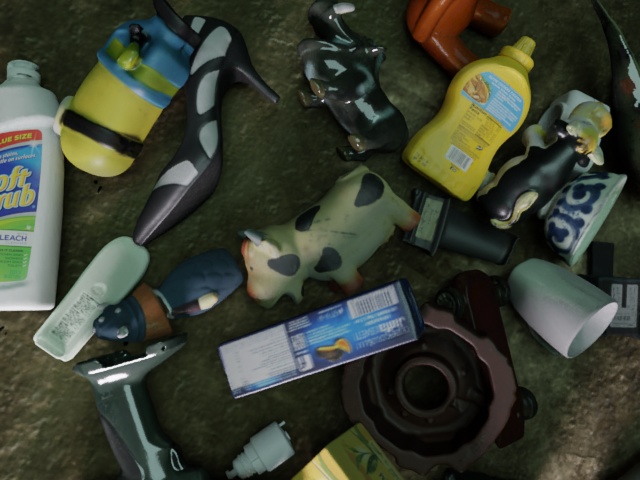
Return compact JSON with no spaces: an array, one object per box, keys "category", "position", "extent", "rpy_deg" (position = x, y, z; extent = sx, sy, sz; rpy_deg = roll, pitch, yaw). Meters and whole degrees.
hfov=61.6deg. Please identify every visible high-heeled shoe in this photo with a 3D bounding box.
[{"category":"high-heeled shoe","position":[-0.154,-0.125,0.571],"extent":[0.145,0.086,0.249],"rpy_deg":[38,79,4]}]

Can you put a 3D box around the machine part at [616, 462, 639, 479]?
[{"category":"machine part","position":[0.411,0.299,0.642],"extent":[0.243,0.079,0.079],"rpy_deg":[-30,91,-11]}]

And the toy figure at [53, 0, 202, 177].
[{"category":"toy figure","position":[-0.188,-0.145,0.526],"extent":[0.180,0.089,0.082],"rpy_deg":[-47,140,8]}]

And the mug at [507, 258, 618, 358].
[{"category":"mug","position":[0.272,0.078,0.628],"extent":[0.081,0.109,0.107],"rpy_deg":[-27,49,-18]}]

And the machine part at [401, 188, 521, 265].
[{"category":"machine part","position":[0.168,-0.009,0.643],"extent":[0.139,0.039,0.084],"rpy_deg":[17,74,-7]}]

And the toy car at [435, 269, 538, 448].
[{"category":"toy car","position":[0.192,0.135,0.625],"extent":[0.089,0.053,0.202],"rpy_deg":[-12,88,-32]}]

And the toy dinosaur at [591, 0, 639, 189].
[{"category":"toy dinosaur","position":[0.453,-0.110,0.673],"extent":[0.405,0.131,0.192],"rpy_deg":[34,79,-1]}]

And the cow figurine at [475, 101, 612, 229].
[{"category":"cow figurine","position":[0.253,-0.084,0.601],"extent":[0.068,0.098,0.167],"rpy_deg":[41,116,-9]}]

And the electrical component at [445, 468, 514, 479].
[{"category":"electrical component","position":[0.191,0.295,0.579],"extent":[0.134,0.115,0.058],"rpy_deg":[13,81,-12]}]

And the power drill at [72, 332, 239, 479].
[{"category":"power drill","position":[-0.147,0.199,0.530],"extent":[0.232,0.086,0.207],"rpy_deg":[-13,91,1]}]

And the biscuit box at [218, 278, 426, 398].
[{"category":"biscuit box","position":[0.002,0.098,0.542],"extent":[0.203,0.063,0.059],"rpy_deg":[-21,81,14]}]

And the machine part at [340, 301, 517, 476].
[{"category":"machine part","position":[0.114,0.153,0.572],"extent":[0.180,0.056,0.179],"rpy_deg":[0,90,15]}]

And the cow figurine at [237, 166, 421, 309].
[{"category":"cow figurine","position":[-0.001,-0.002,0.584],"extent":[0.195,0.085,0.127],"rpy_deg":[-44,100,-9]}]

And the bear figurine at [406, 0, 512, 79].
[{"category":"bear figurine","position":[0.175,-0.278,0.587],"extent":[0.132,0.196,0.120],"rpy_deg":[34,76,-8]}]

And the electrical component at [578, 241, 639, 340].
[{"category":"electrical component","position":[0.362,0.062,0.667],"extent":[0.075,0.048,0.119],"rpy_deg":[7,88,-11]}]

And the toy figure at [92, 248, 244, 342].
[{"category":"toy figure","position":[-0.153,0.062,0.551],"extent":[0.154,0.064,0.057],"rpy_deg":[-30,108,-21]}]

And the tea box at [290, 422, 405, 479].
[{"category":"tea box","position":[0.049,0.282,0.525],"extent":[0.170,0.068,0.098],"rpy_deg":[48,120,20]}]

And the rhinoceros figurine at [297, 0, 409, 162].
[{"category":"rhinoceros figurine","position":[0.035,-0.182,0.612],"extent":[0.112,0.073,0.190],"rpy_deg":[-29,91,-11]}]
